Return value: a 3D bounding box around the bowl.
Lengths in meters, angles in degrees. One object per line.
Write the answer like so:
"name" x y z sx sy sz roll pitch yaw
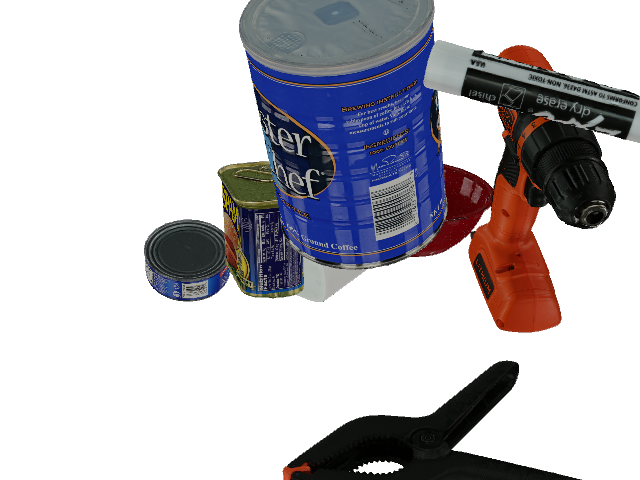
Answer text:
"bowl" 0.086 -0.027 1.033 0.162 0.055 0.162 2 24 -1

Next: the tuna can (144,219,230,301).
"tuna can" -0.132 0.020 1.062 0.086 0.034 0.086 3 44 -3

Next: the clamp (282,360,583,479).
"clamp" 0.076 0.144 0.742 0.210 0.036 0.164 -6 28 -6

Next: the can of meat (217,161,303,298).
"can of meat" -0.048 -0.009 0.866 0.057 0.084 0.102 -7 22 -14

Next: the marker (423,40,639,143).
"marker" 0.099 -0.051 0.402 0.121 0.020 0.020 17 3 11

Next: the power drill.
"power drill" 0.158 -0.023 0.778 0.057 0.188 0.184 -3 41 -6

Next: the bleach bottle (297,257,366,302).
"bleach bottle" 0.048 -0.020 1.247 0.103 0.068 0.250 24 40 33

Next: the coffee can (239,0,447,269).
"coffee can" 0.017 -0.069 0.601 0.103 0.140 0.103 -6 42 5
